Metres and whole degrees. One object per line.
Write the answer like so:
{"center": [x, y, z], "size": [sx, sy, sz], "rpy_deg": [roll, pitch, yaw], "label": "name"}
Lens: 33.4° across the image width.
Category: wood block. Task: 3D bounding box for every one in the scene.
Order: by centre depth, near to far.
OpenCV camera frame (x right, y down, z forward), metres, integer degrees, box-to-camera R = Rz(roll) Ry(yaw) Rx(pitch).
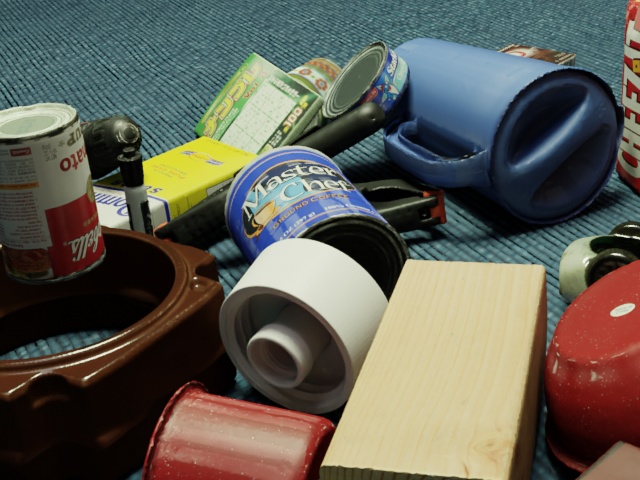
{"center": [0.073, 0.099, 0.597], "size": [0.091, 0.090, 0.206], "rpy_deg": [3, 28, 16], "label": "wood block"}

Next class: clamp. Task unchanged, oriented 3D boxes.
{"center": [-0.045, -0.051, 0.894], "size": [0.209, 0.036, 0.165], "rpy_deg": [-35, 7, -22], "label": "clamp"}
{"center": [0.027, -0.032, 0.926], "size": [0.171, 0.039, 0.120], "rpy_deg": [-1, 32, 14], "label": "clamp"}

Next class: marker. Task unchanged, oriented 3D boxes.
{"center": [-0.139, -0.014, 0.825], "size": [0.020, 0.121, 0.020], "rpy_deg": [-4, 26, 2], "label": "marker"}

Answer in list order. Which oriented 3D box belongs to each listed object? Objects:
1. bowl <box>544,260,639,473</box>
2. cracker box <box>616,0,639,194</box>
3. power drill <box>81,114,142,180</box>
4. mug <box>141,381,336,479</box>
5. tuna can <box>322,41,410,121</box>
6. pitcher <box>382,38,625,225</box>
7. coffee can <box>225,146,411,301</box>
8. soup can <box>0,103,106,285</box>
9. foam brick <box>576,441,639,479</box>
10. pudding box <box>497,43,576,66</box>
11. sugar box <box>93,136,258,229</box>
{"center": [0.185, 0.057, 0.600], "size": [0.162, 0.055, 0.162], "rpy_deg": [-34, 16, 11], "label": "bowl"}
{"center": [0.311, -0.090, 0.847], "size": [0.072, 0.164, 0.214], "rpy_deg": [-7, 27, -8], "label": "cracker box"}
{"center": [-0.264, -0.054, 0.946], "size": [0.187, 0.057, 0.185], "rpy_deg": [-25, 6, -35], "label": "power drill"}
{"center": [-0.036, 0.129, 0.574], "size": [0.081, 0.093, 0.117], "rpy_deg": [9, -7, 16], "label": "mug"}
{"center": [0.042, -0.138, 0.977], "size": [0.086, 0.033, 0.086], "rpy_deg": [-42, 26, 26], "label": "tuna can"}
{"center": [0.137, -0.109, 0.965], "size": [0.149, 0.145, 0.243], "rpy_deg": [28, 5, -32], "label": "pitcher"}
{"center": [-0.005, 0.001, 0.792], "size": [0.102, 0.103, 0.140], "rpy_deg": [-12, 28, -14], "label": "coffee can"}
{"center": [-0.183, -0.031, 0.699], "size": [0.068, 0.102, 0.068], "rpy_deg": [-4, 26, 2], "label": "soup can"}
{"center": [0.148, 0.146, 0.503], "size": [0.052, 0.078, 0.051], "rpy_deg": [-29, 36, -36], "label": "foam brick"}
{"center": [0.215, -0.180, 1.183], "size": [0.113, 0.039, 0.090], "rpy_deg": [-27, 34, -36], "label": "pudding box"}
{"center": [-0.143, -0.039, 0.960], "size": [0.175, 0.048, 0.093], "rpy_deg": [-26, 33, -37], "label": "sugar box"}
